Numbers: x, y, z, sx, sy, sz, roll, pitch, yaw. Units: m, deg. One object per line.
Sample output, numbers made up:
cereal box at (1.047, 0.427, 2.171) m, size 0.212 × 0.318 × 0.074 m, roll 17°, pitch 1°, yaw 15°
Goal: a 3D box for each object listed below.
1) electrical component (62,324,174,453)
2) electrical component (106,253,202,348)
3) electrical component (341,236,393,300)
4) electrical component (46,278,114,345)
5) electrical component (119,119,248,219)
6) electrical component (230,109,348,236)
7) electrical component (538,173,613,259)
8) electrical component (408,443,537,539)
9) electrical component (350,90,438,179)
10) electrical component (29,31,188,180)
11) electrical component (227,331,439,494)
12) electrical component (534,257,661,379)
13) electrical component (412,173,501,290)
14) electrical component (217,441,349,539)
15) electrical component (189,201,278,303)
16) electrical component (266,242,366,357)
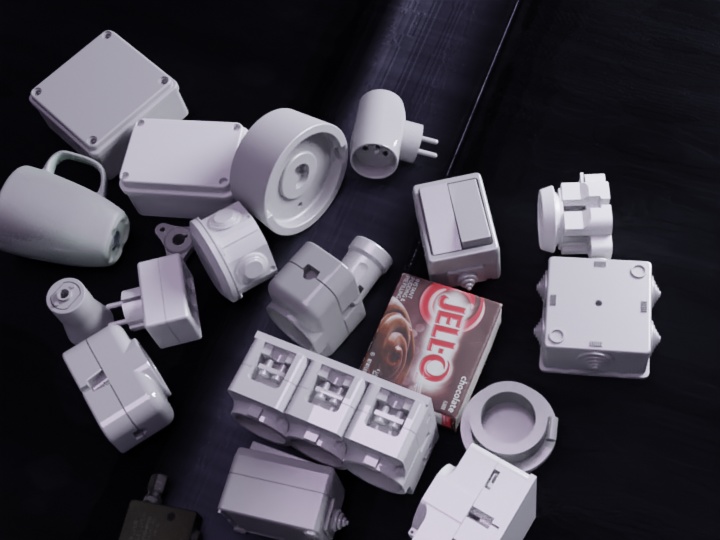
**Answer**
electrical component at (-0.200, 0.097, 0.907) m, size 0.059 × 0.053 × 0.095 m, roll -32°, pitch 62°, yaw -9°
electrical component at (-0.185, 0.032, 0.943) m, size 0.077 × 0.047 × 0.065 m, roll -14°, pitch 61°, yaw 1°
electrical component at (0.000, 0.000, 0.937) m, size 0.040 × 0.040 × 0.046 m, roll 30°, pitch 75°, yaw 22°
electrical component at (-0.247, 0.035, 0.940) m, size 0.044 × 0.065 × 0.044 m, roll -4°, pitch 62°, yaw 7°
electrical component at (-0.159, -0.094, 1.001) m, size 0.113 × 0.057 × 0.078 m, roll 4°, pitch 63°, yaw 11°
electrical component at (-0.069, -0.092, 0.960) m, size 0.060 × 0.108 × 0.108 m, roll 31°, pitch 71°, yaw 29°
electrical component at (0.183, -0.044, 0.922) m, size 0.057 × 0.058 × 0.078 m, roll -2°, pitch 62°, yaw 5°
electrical component at (0.054, 0.226, 0.769) m, size 0.060 × 0.105 × 0.186 m, roll 27°, pitch 69°, yaw 21°
electrical component at (0.034, -0.121, 0.990) m, size 0.079 × 0.043 × 0.077 m, roll 14°, pitch 48°, yaw -7°
electrical component at (-0.245, -0.162, 1.051) m, size 0.109 × 0.056 × 0.109 m, roll 39°, pitch 74°, yaw 25°
electrical component at (-0.021, 0.117, 0.848) m, size 0.150 × 0.089 × 0.061 m, roll 20°, pitch 67°, yaw 18°
electrical component at (0.194, 0.037, 0.881) m, size 0.100 × 0.048 × 0.099 m, roll 3°, pitch 62°, yaw 10°
electrical component at (0.084, -0.029, 0.926) m, size 0.062 × 0.061 × 0.096 m, roll -11°, pitch 61°, yaw 3°
electrical component at (-0.052, 0.177, 0.837) m, size 0.096 × 0.061 × 0.061 m, roll 10°, pitch 64°, yaw 14°
electrical component at (-0.112, -0.016, 0.940) m, size 0.051 × 0.080 × 0.080 m, roll -29°, pitch 62°, yaw -13°
electrical component at (-0.038, 0.029, 0.894) m, size 0.054 × 0.095 × 0.059 m, roll 34°, pitch 72°, yaw 23°
